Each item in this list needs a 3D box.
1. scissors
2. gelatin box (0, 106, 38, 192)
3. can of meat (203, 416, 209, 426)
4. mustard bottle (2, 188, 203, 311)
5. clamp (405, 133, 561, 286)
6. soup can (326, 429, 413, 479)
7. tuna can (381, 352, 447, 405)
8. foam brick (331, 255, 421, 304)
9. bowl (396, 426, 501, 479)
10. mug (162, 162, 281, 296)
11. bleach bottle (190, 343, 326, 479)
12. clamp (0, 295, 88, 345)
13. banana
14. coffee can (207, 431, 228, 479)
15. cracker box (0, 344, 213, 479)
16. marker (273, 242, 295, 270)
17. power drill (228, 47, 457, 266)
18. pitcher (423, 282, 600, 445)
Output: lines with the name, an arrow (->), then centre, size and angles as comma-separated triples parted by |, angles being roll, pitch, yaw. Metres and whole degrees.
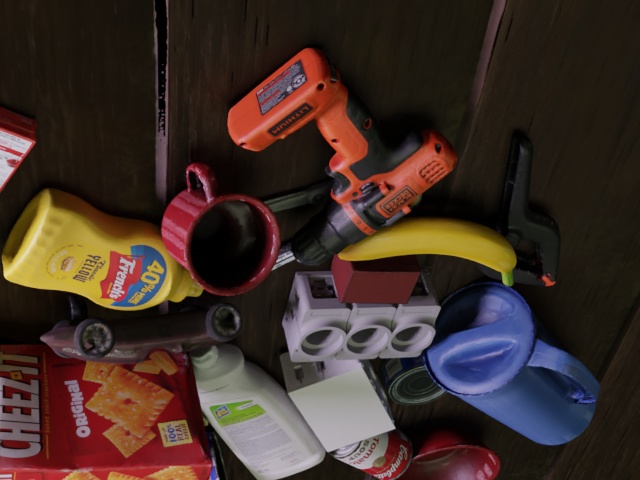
scissors -> 0.013, -0.035, 1.037 | 0.202, 0.016, 0.096 | -25, 133, 11
gelatin box -> -0.289, -0.077, 0.892 | 0.073, 0.030, 0.089 | 21, 129, -33
can of meat -> -0.185, 0.205, 1.182 | 0.083, 0.058, 0.102 | -52, 134, -22
mustard bottle -> -0.193, 0.020, 1.009 | 0.191, 0.058, 0.096 | 20, 119, -35
clamp -> 0.178, -0.007, 1.106 | 0.165, 0.036, 0.209 | -27, 134, 16
soup can -> 0.060, 0.257, 1.345 | 0.069, 0.068, 0.102 | -36, 135, 22
tuna can -> 0.118, 0.162, 1.281 | 0.086, 0.034, 0.086 | -8, 139, -8
foam brick -> 0.056, 0.031, 1.099 | 0.078, 0.053, 0.051 | 3, 136, -18
bowl -> 0.157, 0.297, 1.428 | 0.162, 0.055, 0.162 | -8, 139, -8
mug -> -0.097, -0.015, 0.967 | 0.093, 0.082, 0.117 | -26, 114, -20
bleach bottle -> -0.080, 0.188, 1.231 | 0.102, 0.068, 0.250 | -22, 137, 6
clamp -> -0.257, 0.120, 1.120 | 0.120, 0.039, 0.171 | -26, 140, 19
banana -> 0.117, 0.008, 1.054 | 0.197, 0.037, 0.070 | 11, 118, -16
coffee can -> -0.186, 0.297, 1.290 | 0.140, 0.103, 0.103 | -13, 139, -2
cracker box -> -0.223, 0.178, 1.042 | 0.213, 0.164, 0.072 | 3, 128, -18
marker -> -0.007, 0.001, 1.073 | 0.121, 0.020, 0.020 | -25, 138, 12
power drill -> 0.005, -0.070, 0.954 | 0.185, 0.057, 0.187 | -38, 131, 16
pitcher -> 0.238, 0.157, 1.233 | 0.145, 0.149, 0.242 | -35, 139, 15
